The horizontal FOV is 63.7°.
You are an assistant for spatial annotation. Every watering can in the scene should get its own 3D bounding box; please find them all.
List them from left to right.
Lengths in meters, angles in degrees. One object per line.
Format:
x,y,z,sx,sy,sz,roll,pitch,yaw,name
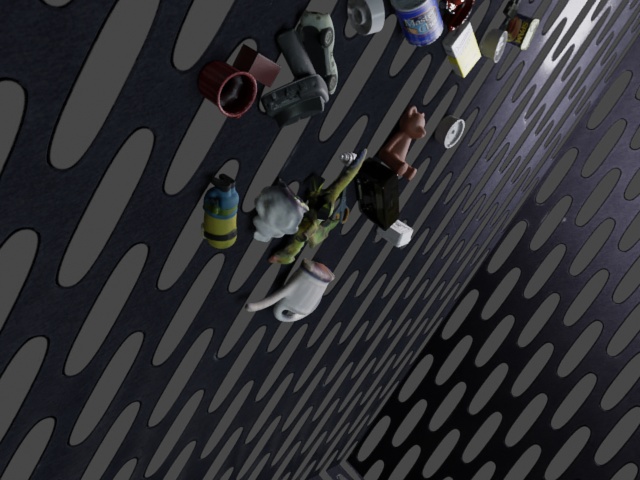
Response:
-0.077,0.161,1.612,0.223,0.105,0.345,-57,150,6,watering can

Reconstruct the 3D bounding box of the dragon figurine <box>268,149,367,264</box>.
0.005,-0.076,1.509,0.412,0.123,0.239,-43,162,-8,dragon figurine

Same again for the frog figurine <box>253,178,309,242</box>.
-0.119,-0.061,1.323,0.159,0.124,0.136,-45,116,5,frog figurine
